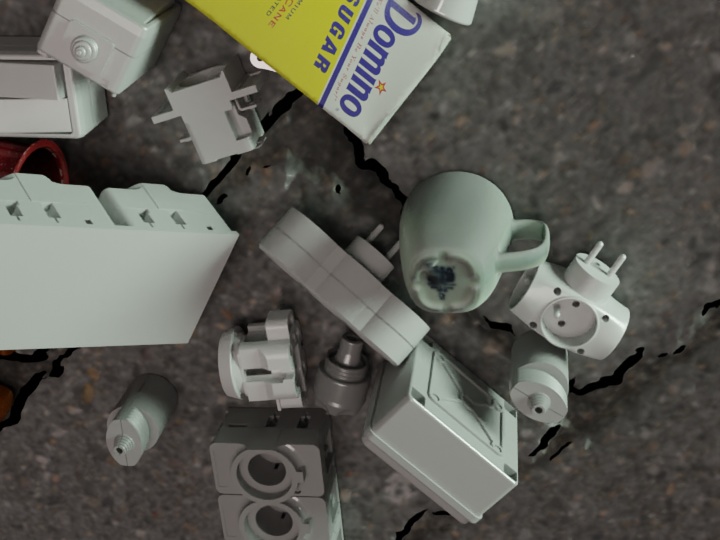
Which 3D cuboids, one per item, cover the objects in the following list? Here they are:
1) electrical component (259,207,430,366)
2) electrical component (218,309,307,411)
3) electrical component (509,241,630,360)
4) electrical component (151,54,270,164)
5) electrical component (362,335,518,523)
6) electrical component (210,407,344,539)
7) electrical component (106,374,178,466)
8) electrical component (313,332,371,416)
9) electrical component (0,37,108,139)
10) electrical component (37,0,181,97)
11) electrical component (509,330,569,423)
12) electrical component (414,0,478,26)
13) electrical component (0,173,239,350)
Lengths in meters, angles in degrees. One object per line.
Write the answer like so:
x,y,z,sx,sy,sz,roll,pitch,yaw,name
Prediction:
0.000,0.000,0.797,0.138,0.052,0.073,42,86,-8,electrical component
-0.076,0.071,0.840,0.057,0.058,0.078,-5,114,9,electrical component
0.161,0.015,0.779,0.077,0.044,0.079,29,116,-4,electrical component
-0.101,-0.113,0.766,0.081,0.042,0.063,-14,116,16,electrical component
0.063,0.116,0.809,0.109,0.108,0.056,40,112,-10,electrical component
-0.067,0.195,0.894,0.089,0.061,0.150,0,115,10,electrical component
-0.180,0.123,0.869,0.043,0.081,0.043,4,116,8,electrical component
-0.012,0.079,0.841,0.043,0.043,0.062,15,115,3,electrical component
-0.239,-0.130,0.770,0.096,0.061,0.061,2,115,9,electrical component
-0.168,-0.165,0.722,0.062,0.096,0.061,30,116,-6,electrical component
0.132,0.082,0.796,0.043,0.081,0.043,4,116,8,electrical component
0.066,-0.198,0.697,0.044,0.044,0.065,25,112,-3,electrical component
-0.195,-0.004,0.765,0.060,0.186,0.105,50,123,36,electrical component
